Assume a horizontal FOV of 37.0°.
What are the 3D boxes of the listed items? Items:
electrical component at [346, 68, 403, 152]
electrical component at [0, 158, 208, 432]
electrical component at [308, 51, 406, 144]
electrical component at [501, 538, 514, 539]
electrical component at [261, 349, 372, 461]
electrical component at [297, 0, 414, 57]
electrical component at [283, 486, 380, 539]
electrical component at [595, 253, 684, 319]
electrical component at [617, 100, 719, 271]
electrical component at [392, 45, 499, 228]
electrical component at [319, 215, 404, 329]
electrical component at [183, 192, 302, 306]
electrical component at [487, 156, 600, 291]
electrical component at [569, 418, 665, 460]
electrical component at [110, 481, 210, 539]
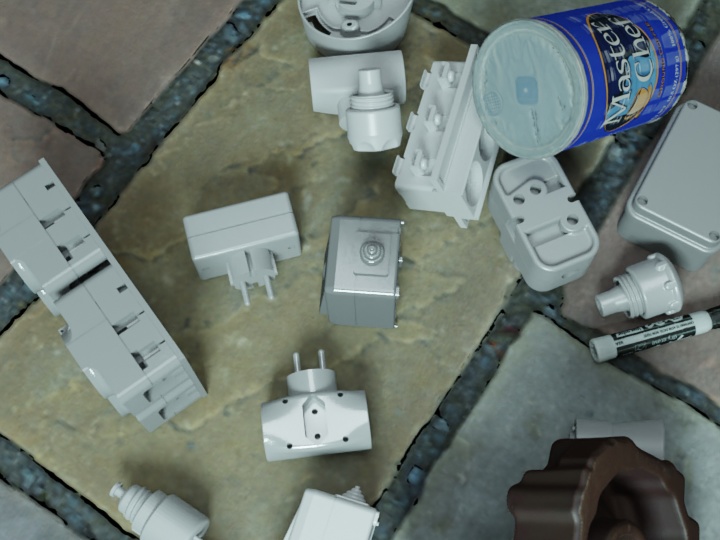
[{"bbox_3d":[0.010,-0.125,0.834,0.043,0.043,0.062,-6,108,-2],"label":"electrical component"},{"bbox_3d":[-0.196,0.024,0.791,0.060,0.105,0.186,-35,73,-11],"label":"electrical component"},{"bbox_3d":[-0.001,-0.139,0.881,0.077,0.044,0.079,-6,70,-1],"label":"electrical component"},{"bbox_3d":[0.071,0.215,0.719,0.108,0.108,0.060,-6,76,-2],"label":"electrical component"},{"bbox_3d":[-0.034,0.097,0.795,0.077,0.043,0.079,-7,70,-2],"label":"electrical component"},{"bbox_3d":[-0.003,-0.225,0.902,0.099,0.064,0.099,0,70,0],"label":"electrical component"},{"bbox_3d":[-0.025,0.194,0.749,0.061,0.061,0.096,16,71,7],"label":"electrical component"},{"bbox_3d":[0.212,0.017,0.822,0.062,0.048,0.048,-19,71,0],"label":"electrical component"},{"bbox_3d":[0.262,-0.067,0.845,0.078,0.057,0.113,28,72,10],"label":"electrical component"},{"bbox_3d":[0.075,-0.106,0.857,0.063,0.078,0.121,7,68,27],"label":"electrical component"},{"bbox_3d":[0.000,0.000,0.802,0.061,0.096,0.061,4,70,3],"label":"electrical component"},{"bbox_3d":[-0.086,-0.009,0.833,0.083,0.047,0.075,-14,70,-5],"label":"electrical component"},{"bbox_3d":[0.140,-0.035,0.833,0.054,0.059,0.095,-22,71,-7],"label":"electrical component"},{"bbox_3d":[0.185,0.128,0.783,0.065,0.044,0.044,4,70,7],"label":"electrical component"},{"bbox_3d":[-0.144,0.177,0.768,0.078,0.040,0.040,31,73,11],"label":"electrical component"}]
